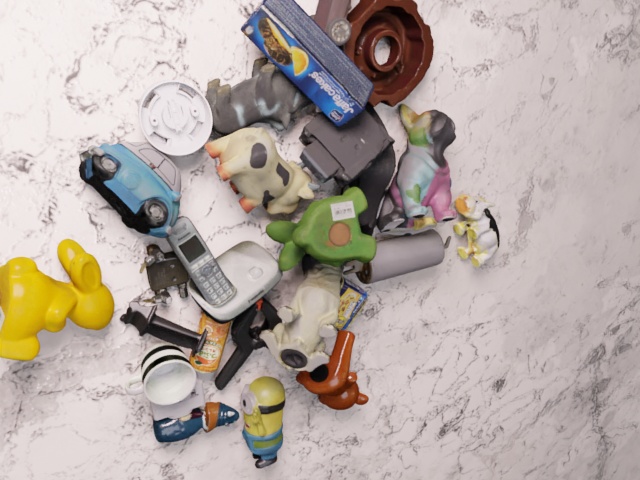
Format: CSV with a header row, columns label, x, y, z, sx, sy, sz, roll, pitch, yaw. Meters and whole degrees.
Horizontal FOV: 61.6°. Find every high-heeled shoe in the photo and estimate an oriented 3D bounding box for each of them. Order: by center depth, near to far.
label,x,y,z,sx,sy,sz,roll,pitch,yaw
high-heeled shoe,0.071,-0.103,0.959,0.086,0.145,0.248,5,82,-13

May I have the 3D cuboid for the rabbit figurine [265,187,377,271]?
label,x,y,z,sx,sy,sz,roll,pitch,yaw
rabbit figurine,-0.002,-0.003,0.890,0.159,0.170,0.121,-21,94,-14

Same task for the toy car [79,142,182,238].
label,x,y,z,sx,sy,sz,roll,pitch,yaw
toy car,-0.256,-0.083,0.765,0.161,0.109,0.103,51,60,-23

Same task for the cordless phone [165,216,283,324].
label,x,y,z,sx,sy,sz,roll,pitch,yaw
cordless phone,-0.160,0.026,0.866,0.146,0.089,0.184,-38,112,-27

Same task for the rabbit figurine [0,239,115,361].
label,x,y,z,sx,sy,sz,roll,pitch,yaw
rabbit figurine,-0.378,0.081,0.776,0.173,0.122,0.162,17,94,-47

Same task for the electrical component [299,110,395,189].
label,x,y,z,sx,sy,sz,roll,pitch,yaw
electrical component,0.034,-0.151,0.852,0.115,0.058,0.134,46,72,2

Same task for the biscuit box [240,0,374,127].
label,x,y,z,sx,sy,sz,roll,pitch,yaw
biscuit box,-0.013,-0.256,0.765,0.202,0.059,0.063,41,51,-22

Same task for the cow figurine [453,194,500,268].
label,x,y,z,sx,sy,sz,roll,pitch,yaw
cow figurine,0.332,-0.034,1.112,0.098,0.068,0.167,-32,126,-19

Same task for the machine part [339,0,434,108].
label,x,y,z,sx,sy,sz,roll,pitch,yaw
machine part,0.100,-0.307,0.873,0.179,0.056,0.179,-12,117,-25

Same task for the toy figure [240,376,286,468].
label,x,y,z,sx,sy,sz,roll,pitch,yaw
toy figure,-0.108,0.349,1.044,0.089,0.082,0.180,-21,115,-38

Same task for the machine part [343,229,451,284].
label,x,y,z,sx,sy,sz,roll,pitch,yaw
machine part,0.152,0.031,1.040,0.243,0.079,0.079,-13,117,-24

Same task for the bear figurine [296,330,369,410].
label,x,y,z,sx,sy,sz,roll,pitch,yaw
bear figurine,0.031,0.264,1.071,0.195,0.120,0.132,50,40,-60

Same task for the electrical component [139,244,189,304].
label,x,y,z,sx,sy,sz,roll,pitch,yaw
electrical component,-0.249,0.056,0.856,0.078,0.045,0.102,-7,115,-24

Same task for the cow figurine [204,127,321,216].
label,x,y,z,sx,sy,sz,roll,pitch,yaw
cow figurine,-0.079,-0.102,0.835,0.127,0.085,0.194,-28,148,2

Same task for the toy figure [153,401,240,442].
label,x,y,z,sx,sy,sz,roll,pitch,yaw
toy figure,-0.224,0.328,0.985,0.154,0.064,0.058,-5,77,-31

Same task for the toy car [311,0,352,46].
label,x,y,z,sx,sy,sz,roll,pitch,yaw
toy car,0.032,-0.377,0.785,0.053,0.089,0.202,8,106,-30

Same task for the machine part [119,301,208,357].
label,x,y,z,sx,sy,sz,roll,pitch,yaw
machine part,-0.249,0.142,0.865,0.139,0.039,0.084,28,136,-17

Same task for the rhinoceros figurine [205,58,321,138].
label,x,y,z,sx,sy,sz,roll,pitch,yaw
rhinoceros figurine,-0.078,-0.211,0.810,0.190,0.073,0.111,-23,119,-18

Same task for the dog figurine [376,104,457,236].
label,x,y,z,sx,sy,sz,roll,pitch,yaw
dog figurine,0.171,-0.130,0.969,0.108,0.191,0.219,6,74,-27

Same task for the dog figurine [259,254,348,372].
label,x,y,z,sx,sy,sz,roll,pitch,yaw
dog figurine,-0.015,0.121,0.955,0.121,0.191,0.172,31,126,-6
